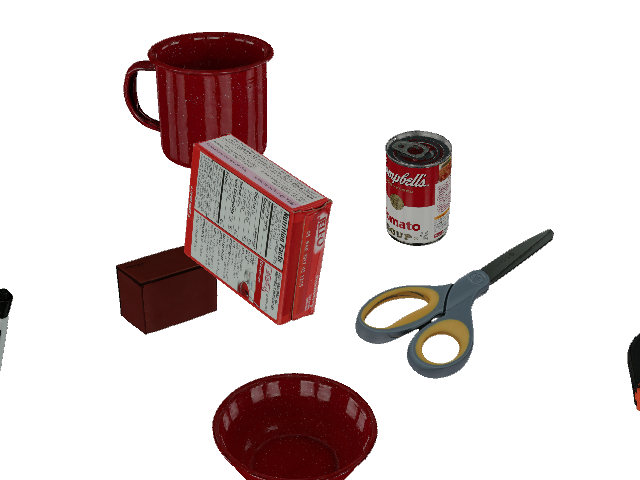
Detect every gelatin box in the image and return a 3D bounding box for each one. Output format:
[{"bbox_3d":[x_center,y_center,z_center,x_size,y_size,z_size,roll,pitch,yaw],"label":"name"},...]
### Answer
[{"bbox_3d":[-0.036,-0.007,0.586,0.030,0.073,0.089,-21,42,-39],"label":"gelatin box"}]

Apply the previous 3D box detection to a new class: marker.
[{"bbox_3d":[-0.318,0.096,1.045,0.020,0.121,0.020,14,32,-9],"label":"marker"}]

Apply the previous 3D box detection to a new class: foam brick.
[{"bbox_3d":[-0.140,0.043,0.979,0.078,0.051,0.053,-17,27,-32],"label":"foam brick"}]

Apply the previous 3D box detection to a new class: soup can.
[{"bbox_3d":[0.101,-0.054,1.114,0.068,0.102,0.068,-2,37,1],"label":"soup can"}]

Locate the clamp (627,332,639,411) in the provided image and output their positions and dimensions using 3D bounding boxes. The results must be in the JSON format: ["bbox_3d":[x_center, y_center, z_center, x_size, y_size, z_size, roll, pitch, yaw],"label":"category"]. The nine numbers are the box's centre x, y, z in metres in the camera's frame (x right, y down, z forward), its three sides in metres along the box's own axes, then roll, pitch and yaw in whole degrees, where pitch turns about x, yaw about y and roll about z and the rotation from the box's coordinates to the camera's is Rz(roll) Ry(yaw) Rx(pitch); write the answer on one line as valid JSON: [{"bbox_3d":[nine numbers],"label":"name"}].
[{"bbox_3d":[0.322,0.085,0.956,0.171,0.039,0.120,-33,36,-25],"label":"clamp"}]

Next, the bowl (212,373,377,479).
[{"bbox_3d":[-0.025,0.202,1.054,0.162,0.055,0.162,1,31,-1],"label":"bowl"}]

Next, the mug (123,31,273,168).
[{"bbox_3d":[-0.093,-0.106,0.807,0.117,0.081,0.093,6,29,9],"label":"mug"}]

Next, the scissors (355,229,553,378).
[{"bbox_3d":[0.124,0.048,0.817,0.201,0.016,0.096,-17,47,-22],"label":"scissors"}]
